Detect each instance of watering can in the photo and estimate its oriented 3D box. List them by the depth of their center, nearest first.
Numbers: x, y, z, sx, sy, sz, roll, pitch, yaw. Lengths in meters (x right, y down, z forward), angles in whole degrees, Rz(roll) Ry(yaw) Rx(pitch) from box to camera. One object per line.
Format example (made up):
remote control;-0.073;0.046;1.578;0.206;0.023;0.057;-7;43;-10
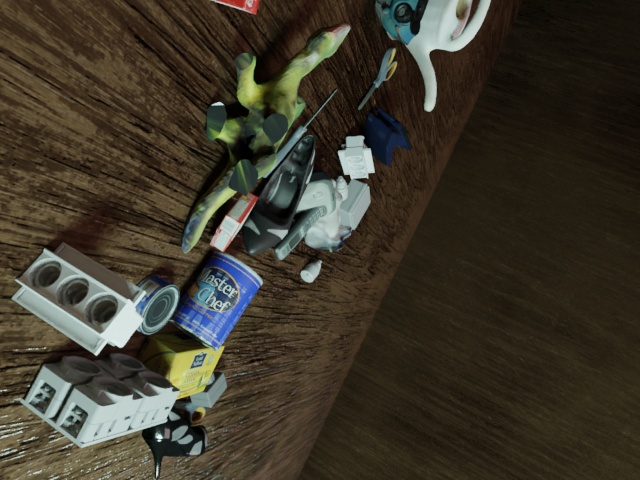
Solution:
watering can;0.243;-0.470;1.155;0.103;0.226;0.347;23;94;-53

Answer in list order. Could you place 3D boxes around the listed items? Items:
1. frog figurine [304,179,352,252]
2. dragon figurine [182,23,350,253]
frog figurine;0.004;-0.062;1.240;0.139;0.122;0.157;-37;112;-39
dragon figurine;-0.084;-0.170;0.824;0.404;0.122;0.246;-54;174;25
